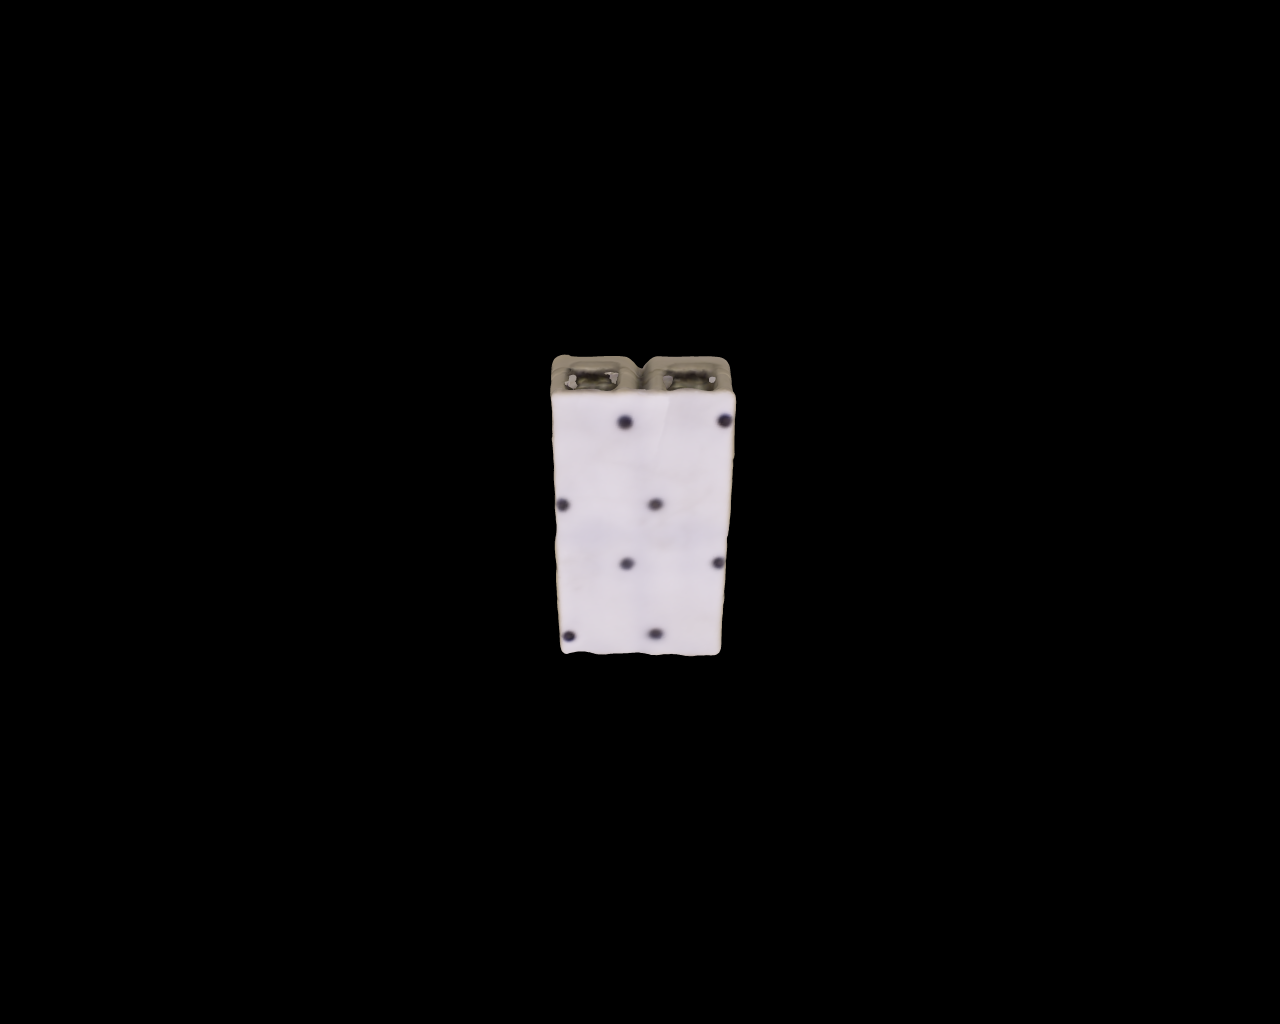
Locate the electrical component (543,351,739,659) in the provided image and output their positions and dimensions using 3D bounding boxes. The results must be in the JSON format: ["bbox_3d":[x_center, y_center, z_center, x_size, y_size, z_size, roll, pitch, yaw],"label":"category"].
[{"bbox_3d":[0.001,-0.003,0.650,0.105,0.186,0.060,0,32,0],"label":"electrical component"}]
